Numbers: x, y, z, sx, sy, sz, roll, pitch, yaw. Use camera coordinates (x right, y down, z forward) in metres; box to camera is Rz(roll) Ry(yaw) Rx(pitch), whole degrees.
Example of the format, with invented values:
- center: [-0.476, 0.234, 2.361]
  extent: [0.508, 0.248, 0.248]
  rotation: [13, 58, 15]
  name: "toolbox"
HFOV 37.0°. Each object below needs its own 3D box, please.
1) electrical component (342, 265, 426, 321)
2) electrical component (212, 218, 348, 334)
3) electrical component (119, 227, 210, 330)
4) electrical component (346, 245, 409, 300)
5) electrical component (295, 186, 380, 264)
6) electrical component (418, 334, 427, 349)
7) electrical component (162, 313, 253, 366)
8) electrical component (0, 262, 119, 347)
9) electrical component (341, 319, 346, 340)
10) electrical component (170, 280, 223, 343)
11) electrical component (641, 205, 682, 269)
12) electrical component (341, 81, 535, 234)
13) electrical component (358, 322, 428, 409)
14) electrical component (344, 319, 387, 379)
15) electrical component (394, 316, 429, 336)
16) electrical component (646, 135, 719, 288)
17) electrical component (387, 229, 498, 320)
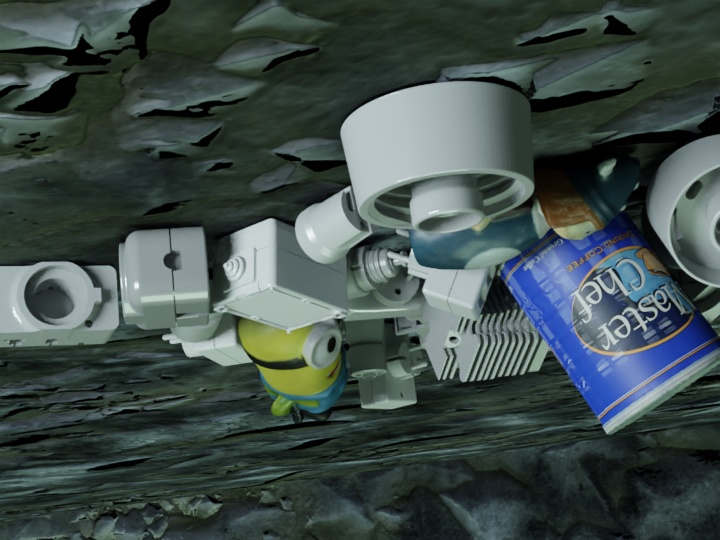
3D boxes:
- center: [0.026, 0.012, 0.868]
  extent: [0.077, 0.044, 0.079]
  rotation: [-4, 165, -10]
  name: "electrical component"
- center: [-0.061, 0.001, 0.770]
  extent: [0.062, 0.061, 0.096]
  rotation: [-19, 153, 36]
  name: "electrical component"
- center: [-0.138, 0.007, 0.762]
  extent: [0.059, 0.053, 0.095]
  rotation: [-4, 165, -10]
  name: "electrical component"
- center: [0.000, 0.000, 0.820]
  extent: [0.078, 0.040, 0.040]
  rotation: [-14, 163, 24]
  name: "electrical component"
- center: [-0.014, -0.031, 0.708]
  extent: [0.040, 0.040, 0.046]
  rotation: [7, 154, -41]
  name: "electrical component"
- center: [0.079, 0.047, 1.013]
  extent: [0.055, 0.047, 0.055]
  rotation: [-6, 165, -2]
  name: "electrical component"
- center: [-0.136, 0.056, 0.954]
  extent: [0.076, 0.047, 0.083]
  rotation: [-9, 165, 8]
  name: "electrical component"
- center: [-0.228, 0.026, 0.797]
  extent: [0.089, 0.050, 0.056]
  rotation: [0, 164, -22]
  name: "electrical component"
- center: [-0.042, 0.060, 1.026]
  extent: [0.046, 0.040, 0.040]
  rotation: [-25, 157, 36]
  name: "electrical component"
- center: [-0.131, 0.029, 0.862]
  extent: [0.043, 0.043, 0.081]
  rotation: [-3, 164, -14]
  name: "electrical component"
- center: [0.253, -0.036, 0.773]
  extent: [0.059, 0.053, 0.095]
  rotation: [5, 161, -36]
  name: "electrical component"
- center: [0.046, -0.055, 0.601]
  extent: [0.108, 0.060, 0.108]
  rotation: [-6, 165, -2]
  name: "electrical component"
- center: [0.039, 0.094, 1.098]
  extent: [0.076, 0.083, 0.047]
  rotation: [-20, 160, 41]
  name: "electrical component"
- center: [0.006, 0.071, 1.035]
  extent: [0.044, 0.065, 0.044]
  rotation: [-6, 164, -2]
  name: "electrical component"
- center: [0.065, 0.028, 0.949]
  extent: [0.081, 0.042, 0.064]
  rotation: [-12, 160, 15]
  name: "electrical component"
- center: [0.239, -0.038, 0.692]
  extent: [0.099, 0.099, 0.064]
  rotation: [-10, -154, 10]
  name: "electrical component"
- center: [0.059, -0.009, 0.781]
  extent: [0.077, 0.065, 0.047]
  rotation: [18, 170, 14]
  name: "electrical component"
